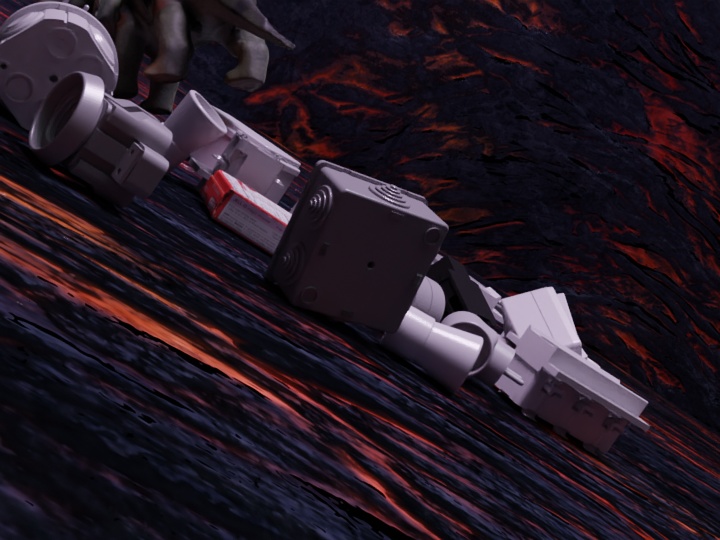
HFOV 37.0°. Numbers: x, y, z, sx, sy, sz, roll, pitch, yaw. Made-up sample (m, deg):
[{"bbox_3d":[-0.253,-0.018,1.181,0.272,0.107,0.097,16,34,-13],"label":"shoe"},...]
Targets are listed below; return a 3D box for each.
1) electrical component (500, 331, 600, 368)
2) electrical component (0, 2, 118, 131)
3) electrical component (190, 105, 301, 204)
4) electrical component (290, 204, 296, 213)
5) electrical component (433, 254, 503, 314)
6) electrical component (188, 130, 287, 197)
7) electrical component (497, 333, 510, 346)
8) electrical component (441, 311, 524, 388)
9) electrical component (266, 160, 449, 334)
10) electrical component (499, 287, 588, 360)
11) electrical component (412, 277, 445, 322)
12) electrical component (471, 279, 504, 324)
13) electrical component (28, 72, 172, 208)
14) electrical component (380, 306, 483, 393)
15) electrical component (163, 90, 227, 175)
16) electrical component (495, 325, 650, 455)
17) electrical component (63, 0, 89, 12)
[{"bbox_3d":[0.182,0.093,1.075,0.095,0.059,0.054,37,6,29],"label":"electrical component"},{"bbox_3d":[-0.194,-0.127,0.683,0.080,0.080,0.051,32,11,-24],"label":"electrical component"},{"bbox_3d":[-0.132,-0.124,1.142,0.109,0.056,0.109,35,6,15],"label":"electrical component"},{"bbox_3d":[-0.015,-0.056,1.138,0.108,0.060,0.108,32,-3,2],"label":"electrical component"},{"bbox_3d":[0.084,0.019,1.168,0.109,0.056,0.109,28,8,-48],"label":"electrical component"},{"bbox_3d":[-0.099,-0.078,0.900,0.081,0.063,0.042,31,5,-26],"label":"electrical component"},{"bbox_3d":[0.122,0.075,1.017,0.035,0.035,0.061,34,3,-3],"label":"electrical component"},{"bbox_3d":[0.098,0.069,0.867,0.079,0.044,0.077,34,5,2],"label":"electrical component"},{"bbox_3d":[-0.001,-0.012,0.703,0.100,0.099,0.048,18,17,-29],"label":"electrical component"},{"bbox_3d":[0.171,0.062,1.006,0.096,0.061,0.061,-108,-176,-47],"label":"electrical component"},{"bbox_3d":[0.000,0.000,0.851,0.074,0.052,0.138,29,8,-45],"label":"electrical component"},{"bbox_3d":[0.099,0.036,1.061,0.081,0.063,0.042,32,7,-13],"label":"electrical component"},{"bbox_3d":[-0.149,-0.075,0.610,0.057,0.058,0.078,33,5,-38],"label":"electrical component"},{"bbox_3d":[0.047,0.051,0.748,0.065,0.044,0.044,29,5,0],"label":"electrical component"},{"bbox_3d":[-0.146,-0.107,0.865,0.044,0.065,0.044,51,8,-10],"label":"electrical component"},{"bbox_3d":[0.179,0.106,0.920,0.121,0.063,0.079,31,6,-31],"label":"electrical component"},{"bbox_3d":[-0.271,-0.208,0.958,0.066,0.076,0.047,34,5,1],"label":"electrical component"}]
